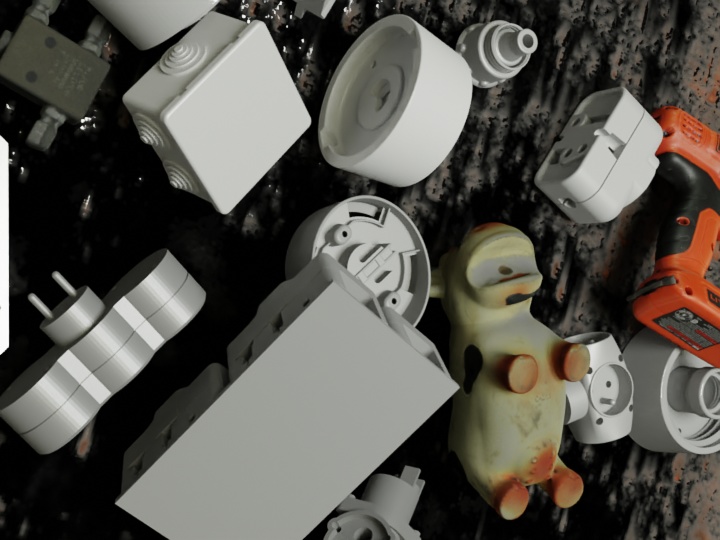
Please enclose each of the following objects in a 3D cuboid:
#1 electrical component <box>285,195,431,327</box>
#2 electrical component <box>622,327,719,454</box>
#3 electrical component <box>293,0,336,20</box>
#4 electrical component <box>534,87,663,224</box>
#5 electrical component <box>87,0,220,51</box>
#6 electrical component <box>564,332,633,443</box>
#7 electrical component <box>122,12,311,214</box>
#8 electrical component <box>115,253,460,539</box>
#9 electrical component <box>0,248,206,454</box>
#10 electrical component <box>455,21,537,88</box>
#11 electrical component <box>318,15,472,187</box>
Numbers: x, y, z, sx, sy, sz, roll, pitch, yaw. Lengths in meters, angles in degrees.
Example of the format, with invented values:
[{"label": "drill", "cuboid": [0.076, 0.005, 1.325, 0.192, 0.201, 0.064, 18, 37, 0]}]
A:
[{"label": "electrical component", "cuboid": [0.000, 0.000, 0.722, 0.099, 0.064, 0.099, 0, 90, -28]}, {"label": "electrical component", "cuboid": [0.267, 0.097, 0.867, 0.108, 0.060, 0.108, 0, 90, -28]}, {"label": "electrical component", "cuboid": [-0.019, -0.238, 0.712, 0.063, 0.078, 0.121, 30, 75, -2]}, {"label": "electrical component", "cuboid": [0.187, -0.085, 0.829, 0.059, 0.054, 0.095, 40, 72, -22]}, {"label": "electrical component", "cuboid": [-0.116, -0.180, 0.644, 0.099, 0.099, 0.064, -49, 117, -19]}, {"label": "electrical component", "cuboid": [0.165, 0.095, 0.821, 0.079, 0.044, 0.077, -17, 97, -27]}, {"label": "electrical component", "cuboid": [-0.088, -0.099, 0.666, 0.099, 0.048, 0.099, -49, 142, -19]}, {"label": "electrical component", "cuboid": [-0.047, 0.092, 0.661, 0.105, 0.060, 0.186, 41, 101, -22]}, {"label": "electrical component", "cuboid": [-0.164, 0.035, 0.640, 0.138, 0.052, 0.073, -47, 110, -20]}, {"label": "electrical component", "cuboid": [0.103, -0.160, 0.779, 0.048, 0.062, 0.048, 0, 89, -29]}, {"label": "electrical component", "cuboid": [0.028, -0.107, 0.716, 0.060, 0.108, 0.108, 22, 79, -33]}]
